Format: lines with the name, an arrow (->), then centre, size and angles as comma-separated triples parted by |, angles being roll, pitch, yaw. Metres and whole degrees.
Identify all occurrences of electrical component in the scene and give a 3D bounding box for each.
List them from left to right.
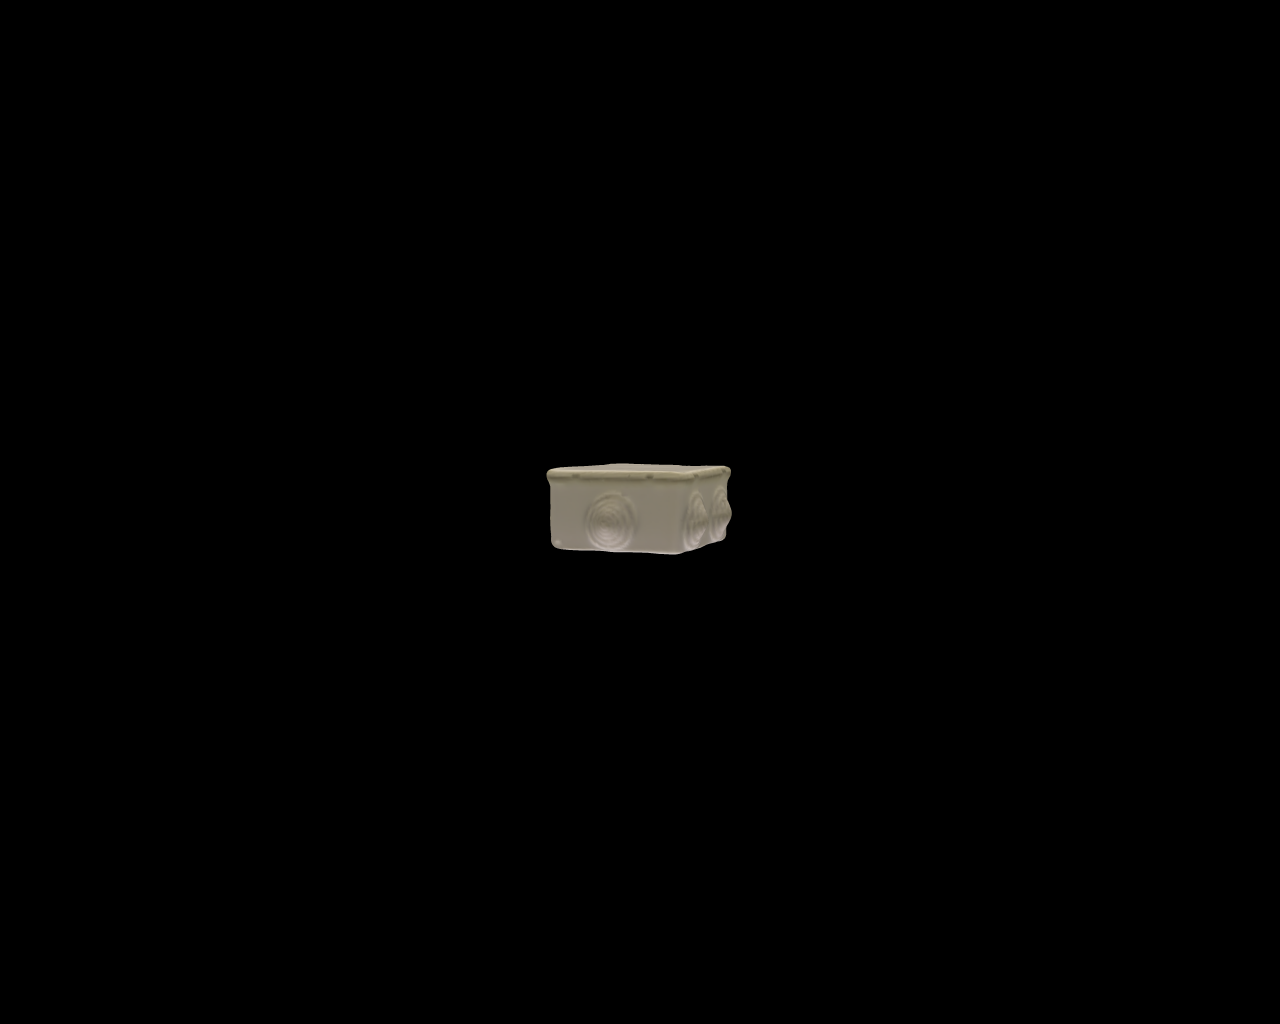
electrical component -> 0.001, -0.003, 0.650 | 0.100, 0.048, 0.100 | 2, 5, 24
